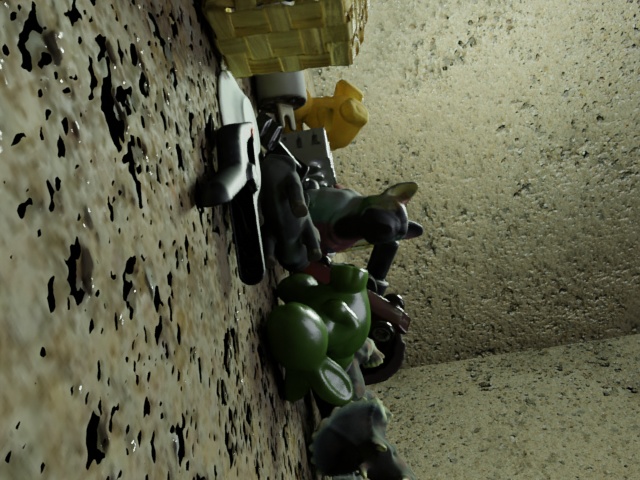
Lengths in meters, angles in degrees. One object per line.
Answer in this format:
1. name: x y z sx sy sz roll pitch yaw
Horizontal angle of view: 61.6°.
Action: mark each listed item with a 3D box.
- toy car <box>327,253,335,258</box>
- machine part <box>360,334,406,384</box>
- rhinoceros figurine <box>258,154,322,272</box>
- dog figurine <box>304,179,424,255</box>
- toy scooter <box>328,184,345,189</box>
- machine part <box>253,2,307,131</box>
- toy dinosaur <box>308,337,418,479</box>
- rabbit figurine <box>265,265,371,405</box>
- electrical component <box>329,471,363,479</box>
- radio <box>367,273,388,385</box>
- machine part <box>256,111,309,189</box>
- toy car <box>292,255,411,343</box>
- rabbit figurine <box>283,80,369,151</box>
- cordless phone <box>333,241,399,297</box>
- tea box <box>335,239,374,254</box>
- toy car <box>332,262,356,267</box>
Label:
1. toy car: -0.002 -0.003 1.022 0.202 0.056 0.073 -168 -112 -84
2. machine part: 0.076 0.187 1.019 0.056 0.179 0.179 51 30 -84
3. rhinoceros figurine: -0.044 -0.023 0.663 0.190 0.073 0.112 73 2 -55
4. dog figurine: 0.046 -0.041 0.837 0.191 0.219 0.108 -81 164 -72
5. toy scooter: -0.001 -0.111 1.098 0.184 0.075 0.135 49 -9 34
6. machine part: -0.069 -0.283 0.812 0.079 0.079 0.243 35 45 -83
7. toy dinosaur: 0.032 0.202 0.838 0.192 0.131 0.405 61 10 -56
8. rabbit figurine: -0.016 0.113 0.635 0.170 0.121 0.159 -5 93 -67
9. electrical component: 0.047 0.438 0.824 0.134 0.058 0.114 -80 158 -74
10. radio: 0.065 0.183 1.100 0.073 0.131 0.229 -78 158 -80
11. machine part: -0.056 -0.120 0.748 0.084 0.039 0.138 48 -3 25
12. toy car: 0.047 0.094 0.853 0.053 0.202 0.089 -63 177 33
13. rabbit figurine: -0.016 -0.246 1.027 0.162 0.173 0.122 -41 -138 41
14. cordless phone: 0.085 0.053 1.149 0.089 0.147 0.184 -67 174 -47
15. tea box: 0.057 -0.016 1.173 0.098 0.170 0.068 69 13 -73
16. toy car: 0.048 0.134 1.264 0.102 0.109 0.162 104 -26 -47
